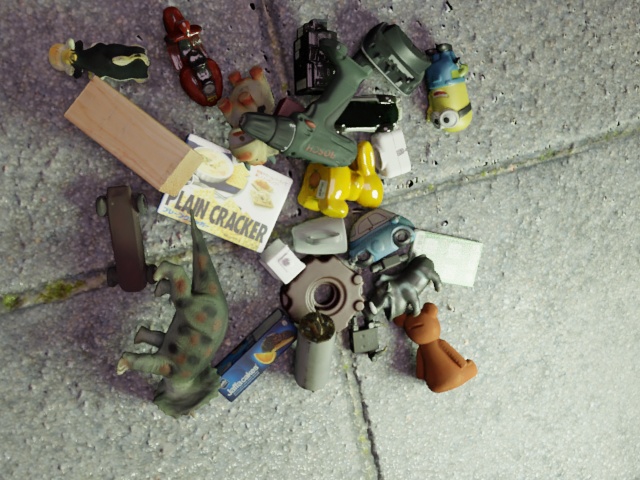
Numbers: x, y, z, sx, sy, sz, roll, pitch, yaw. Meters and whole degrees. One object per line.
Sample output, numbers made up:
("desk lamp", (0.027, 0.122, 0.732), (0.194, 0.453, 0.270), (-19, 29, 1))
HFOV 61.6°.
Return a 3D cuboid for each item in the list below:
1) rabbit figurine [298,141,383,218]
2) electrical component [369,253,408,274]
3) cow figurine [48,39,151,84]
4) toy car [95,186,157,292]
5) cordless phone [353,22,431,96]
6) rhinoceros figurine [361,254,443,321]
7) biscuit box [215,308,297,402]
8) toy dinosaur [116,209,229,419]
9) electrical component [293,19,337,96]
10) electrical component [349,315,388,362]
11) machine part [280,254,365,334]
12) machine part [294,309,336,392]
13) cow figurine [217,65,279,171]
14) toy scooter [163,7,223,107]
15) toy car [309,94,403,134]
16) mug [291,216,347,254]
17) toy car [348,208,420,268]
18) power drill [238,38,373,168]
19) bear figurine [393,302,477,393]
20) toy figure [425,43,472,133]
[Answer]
("rabbit figurine", (0.057, -0.119, 1.094), (0.173, 0.122, 0.162), (11, 86, -32))
("electrical component", (0.142, 0.053, 1.158), (0.094, 0.063, 0.021), (-20, 81, -23))
("cow figurine", (-0.379, -0.306, 0.922), (0.167, 0.098, 0.068), (-3, 106, -17))
("toy car", (-0.359, -0.001, 1.002), (0.089, 0.053, 0.202), (-5, 101, 0))
("cordless phone", (0.118, -0.330, 1.090), (0.146, 0.089, 0.184), (41, 97, -20))
("rhinoceros figurine", (0.174, 0.110, 1.163), (0.190, 0.073, 0.112), (-39, 110, 0))
("biscuit box", (-0.134, 0.235, 1.106), (0.202, 0.059, 0.062), (-44, 109, -6))
("toy dinosaur", (-0.239, 0.163, 0.995), (0.192, 0.131, 0.404), (23, 101, -8))
("electrical component", (-0.011, -0.344, 1.019), (0.058, 0.115, 0.134), (-3, 102, -19))
("electrical component", (0.106, 0.216, 1.184), (0.078, 0.045, 0.102), (-3, 99, -18))
("machine part", (0.007, 0.114, 1.132), (0.179, 0.056, 0.179), (-3, 100, -15))
("machine part", (-0.012, 0.228, 1.093), (0.079, 0.079, 0.243), (-10, 133, -15))
("cow figurine", (-0.127, -0.214, 0.980), (0.086, 0.195, 0.127), (-14, 134, 20))
("toy scooter", (-0.224, -0.324, 0.946), (0.075, 0.135, 0.183), (-28, 107, -12))
("toy car", (0.073, -0.247, 1.050), (0.202, 0.056, 0.073), (-7, 109, -25))
("mug", (-0.002, -0.003, 1.087), (0.107, 0.110, 0.080), (-9, 107, -2))
("toy car", (0.120, -0.011, 1.130), (0.162, 0.109, 0.103), (-27, 83, 0))
("power drill", (-0.007, -0.236, 0.929), (0.232, 0.086, 0.207), (23, 89, -36))
("bear figurine", (0.256, 0.239, 1.212), (0.120, 0.132, 0.196), (-29, 75, 24))
("toy figure", (0.272, -0.316, 1.128), (0.089, 0.082, 0.180), (-13, 100, -13))
